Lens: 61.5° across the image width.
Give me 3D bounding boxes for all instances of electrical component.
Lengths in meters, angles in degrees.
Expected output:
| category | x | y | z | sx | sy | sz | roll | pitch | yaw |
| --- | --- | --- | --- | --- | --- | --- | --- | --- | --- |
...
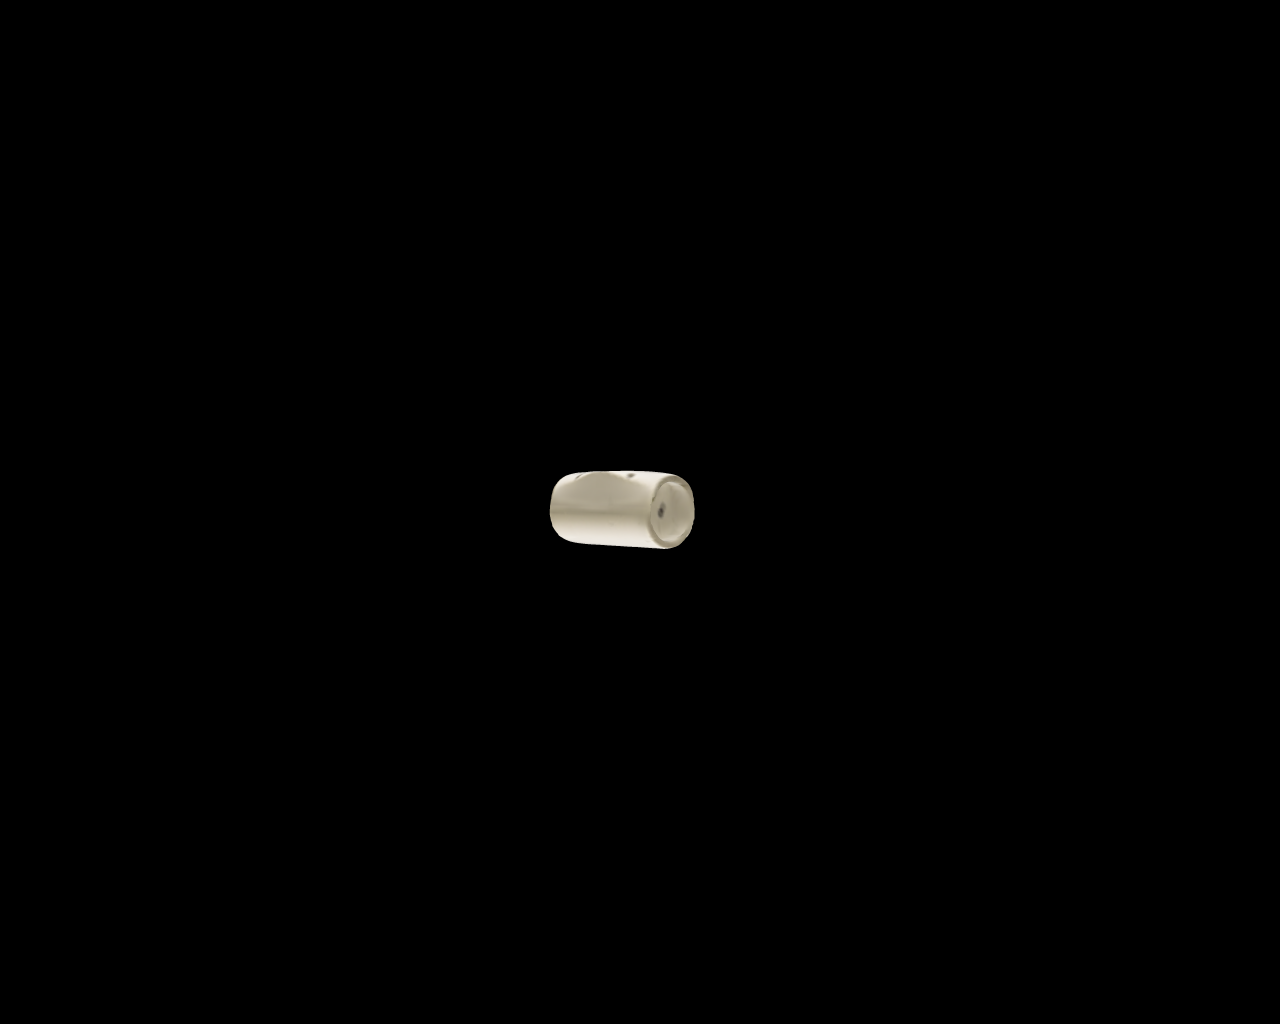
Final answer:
| category | x | y | z | sx | sy | sz | roll | pitch | yaw |
| --- | --- | --- | --- | --- | --- | --- | --- | --- | --- |
| electrical component | 0.001 | -0.003 | 0.650 | 0.077 | 0.043 | 0.079 | 2 | 3 | 40 |
